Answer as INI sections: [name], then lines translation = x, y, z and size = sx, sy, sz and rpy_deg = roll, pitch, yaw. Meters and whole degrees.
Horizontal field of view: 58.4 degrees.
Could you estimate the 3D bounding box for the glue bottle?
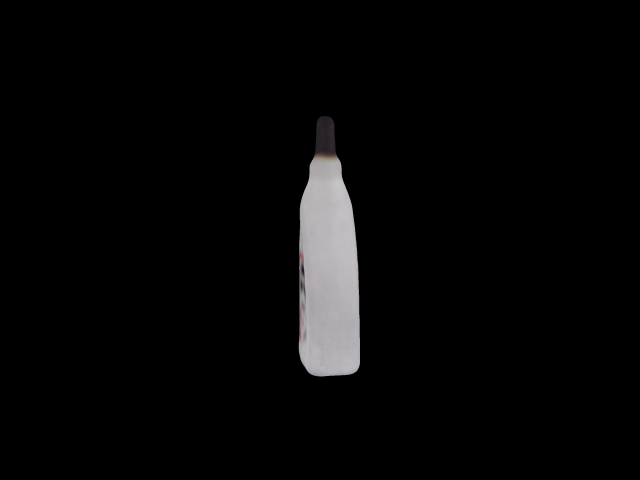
[glue bottle]
translation = 0.004, 0.001, 0.400
size = 0.037, 0.173, 0.078
rpy_deg = -1, 4, -11
